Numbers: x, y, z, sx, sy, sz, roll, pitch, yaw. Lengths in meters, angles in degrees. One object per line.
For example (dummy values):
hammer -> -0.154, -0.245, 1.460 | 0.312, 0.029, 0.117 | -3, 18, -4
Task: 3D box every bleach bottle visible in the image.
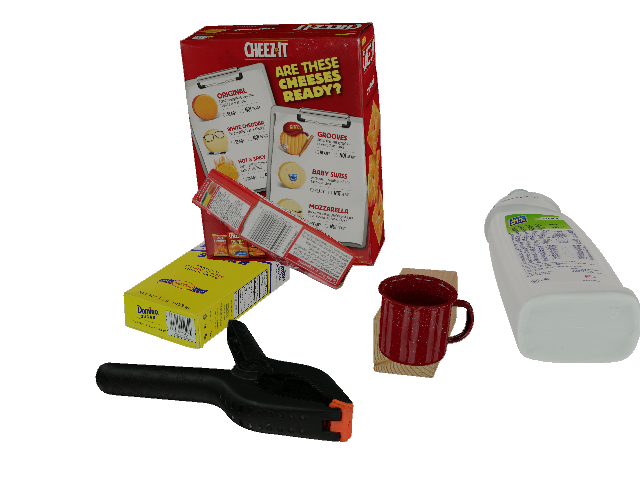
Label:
bleach bottle -> 0.205, 0.016, 0.954 | 0.102, 0.068, 0.251 | 0, 26, 2

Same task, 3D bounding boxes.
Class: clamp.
clamp -> -0.054, 0.113, 0.873 | 0.210, 0.036, 0.164 | 12, 20, 31

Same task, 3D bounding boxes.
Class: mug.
mug -> 0.123, 0.095, 1.262 | 0.117, 0.081, 0.093 | 0, 22, -8

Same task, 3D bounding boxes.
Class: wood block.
wood block -> 0.146, 0.119, 1.608 | 0.091, 0.090, 0.205 | 4, 20, 15

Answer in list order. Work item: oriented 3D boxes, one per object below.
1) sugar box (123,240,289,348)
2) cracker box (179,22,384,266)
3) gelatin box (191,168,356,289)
sugar box -> -0.114, 0.046, 1.112 | 0.093, 0.048, 0.176 | 15, 31, 24
cracker box -> -0.029, -0.087, 0.975 | 0.164, 0.214, 0.072 | 2, 24, 14
gelatin box -> -0.030, -0.007, 0.692 | 0.089, 0.030, 0.073 | 30, 2, -36
